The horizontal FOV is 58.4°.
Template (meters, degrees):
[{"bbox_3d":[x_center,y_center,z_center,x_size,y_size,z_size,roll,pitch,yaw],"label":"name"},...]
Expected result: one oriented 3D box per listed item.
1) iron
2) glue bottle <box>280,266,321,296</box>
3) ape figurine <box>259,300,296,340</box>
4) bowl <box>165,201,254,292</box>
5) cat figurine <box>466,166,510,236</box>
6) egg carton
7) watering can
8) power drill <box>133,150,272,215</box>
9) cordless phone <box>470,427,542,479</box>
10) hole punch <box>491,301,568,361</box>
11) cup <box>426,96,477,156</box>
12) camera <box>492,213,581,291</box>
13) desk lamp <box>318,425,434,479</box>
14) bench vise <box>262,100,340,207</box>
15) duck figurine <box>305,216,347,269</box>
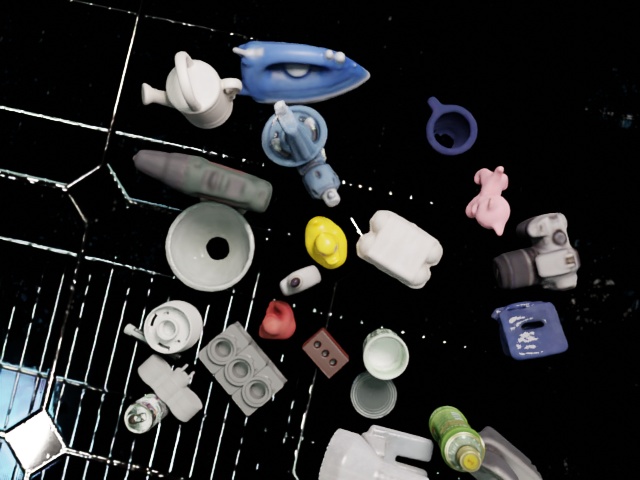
[{"bbox_3d":[-0.034,-0.328,1.063,0.258,0.141,0.119,0,87,3],"label":"iron"},{"bbox_3d":[-0.040,0.075,1.027,0.078,0.173,0.037,-27,86,1],"label":"glue bottle"},{"bbox_3d":[-0.083,0.155,1.066,0.078,0.092,0.076,-38,86,0],"label":"ape figurine"},{"bbox_3d":[-0.201,0.013,1.087,0.167,0.075,0.167,0,87,3],"label":"bowl"},{"bbox_3d":[0.314,-0.073,1.047,0.067,0.118,0.128,13,88,4],"label":"cat figurine"},{"bbox_3d":[0.149,0.016,1.074,0.150,0.069,0.107,30,89,4],"label":"egg carton"},{"bbox_3d":[-0.234,-0.271,1.043,0.173,0.194,0.101,-30,86,1],"label":"watering can"},{"bbox_3d":[-0.193,-0.098,1.025,0.229,0.208,0.076,15,88,3],"label":"power drill"},{"bbox_3d":[0.323,0.411,0.989,0.147,0.185,0.094,36,89,4],"label":"cordless phone"},{"bbox_3d":[0.381,0.163,1.046,0.108,0.091,0.101,-11,87,2],"label":"hole punch"},{"bbox_3d":[0.231,-0.206,1.068,0.091,0.095,0.118,-33,86,1],"label":"cup"},{"bbox_3d":[0.389,0.031,1.047,0.136,0.101,0.143,-13,87,2],"label":"camera"},{"bbox_3d":[0.102,0.393,0.985,0.203,0.213,0.118,12,88,3],"label":"desk lamp"},{"bbox_3d":[-0.020,-0.165,1.015,0.207,0.220,0.121,41,90,4],"label":"bench vise"},{"bbox_3d":[0.010,0.004,1.072,0.077,0.086,0.104,-25,86,1],"label":"duck figurine"}]
